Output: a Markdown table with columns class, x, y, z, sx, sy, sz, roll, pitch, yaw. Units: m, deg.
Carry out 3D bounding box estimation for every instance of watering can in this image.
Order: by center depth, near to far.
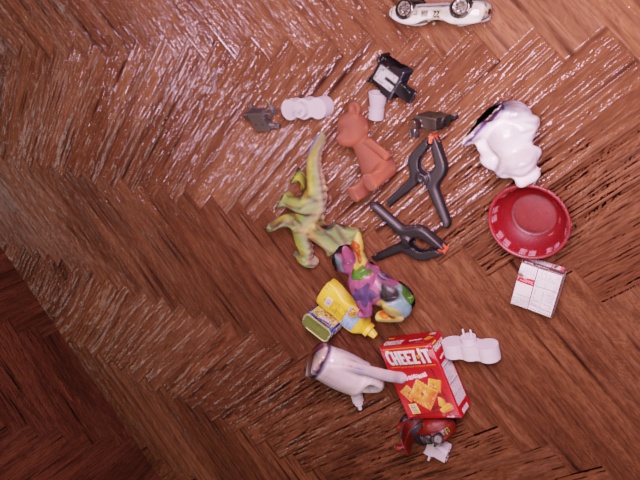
| class | x | y | z | sx | sy | sz | roll | pitch | yaw |
| --- | --- | --- | --- | --- | --- | --- | --- | --- | --- |
| watering can | 0.083 | 0.354 | 1.402 | 0.224 | 0.106 | 0.342 | 26 | 153 | -7 |

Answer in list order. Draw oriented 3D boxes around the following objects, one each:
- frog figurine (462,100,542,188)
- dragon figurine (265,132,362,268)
| class | x | y | z | sx | sy | sz | roll | pitch | yaw |
| --- | --- | --- | --- | --- | --- | --- | --- | --- | --- |
| frog figurine | 0.375 | -0.188 | 1.004 | 0.159 | 0.125 | 0.135 | 40 | 116 | -4 |
| dragon figurine | 0.004 | -0.068 | 1.360 | 0.243 | 0.125 | 0.402 | 34 | 130 | -1 |
